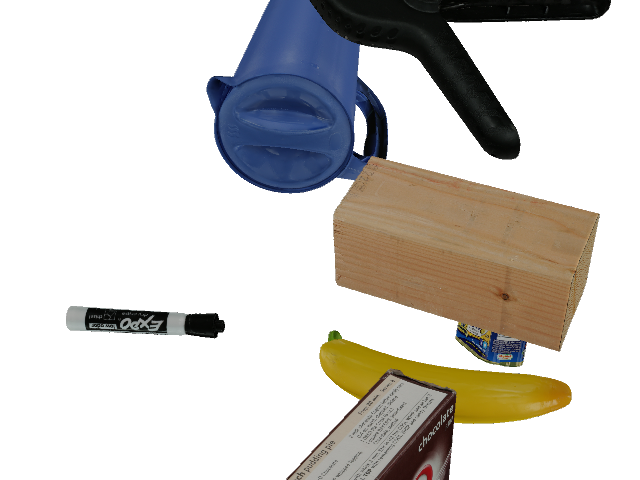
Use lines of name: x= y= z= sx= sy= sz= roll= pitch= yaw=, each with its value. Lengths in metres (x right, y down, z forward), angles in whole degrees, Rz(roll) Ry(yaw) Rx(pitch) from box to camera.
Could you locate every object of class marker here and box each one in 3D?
marker: x=-0.132 y=0.062 z=0.809 sx=0.121 sy=0.020 sz=0.020 roll=2 pitch=0 yaw=9

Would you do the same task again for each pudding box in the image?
pudding box: x=0.016 y=0.122 z=0.456 sx=0.039 sy=0.090 sz=0.113 roll=18 pitch=36 yaw=25

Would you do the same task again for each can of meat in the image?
can of meat: x=0.195 y=0.085 z=1.194 sx=0.057 sy=0.084 sz=0.102 roll=4 pitch=14 yaw=-18

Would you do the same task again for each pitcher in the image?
pitcher: x=-0.012 y=-0.162 z=1.085 sx=0.145 sy=0.149 sz=0.242 roll=-9 pitch=36 yaw=15

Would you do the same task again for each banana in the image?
banana: x=0.072 y=0.096 z=0.749 sx=0.198 sy=0.037 sz=0.069 roll=12 pitch=35 yaw=31

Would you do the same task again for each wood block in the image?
wood block: x=0.123 y=0.009 z=0.925 sx=0.206 sy=0.091 sz=0.090 roll=16 pitch=47 yaw=19

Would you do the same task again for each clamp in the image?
clamp: x=0.067 y=-0.140 z=0.681 sx=0.210 sy=0.164 sz=0.036 roll=22 pitch=-35 yaw=9
